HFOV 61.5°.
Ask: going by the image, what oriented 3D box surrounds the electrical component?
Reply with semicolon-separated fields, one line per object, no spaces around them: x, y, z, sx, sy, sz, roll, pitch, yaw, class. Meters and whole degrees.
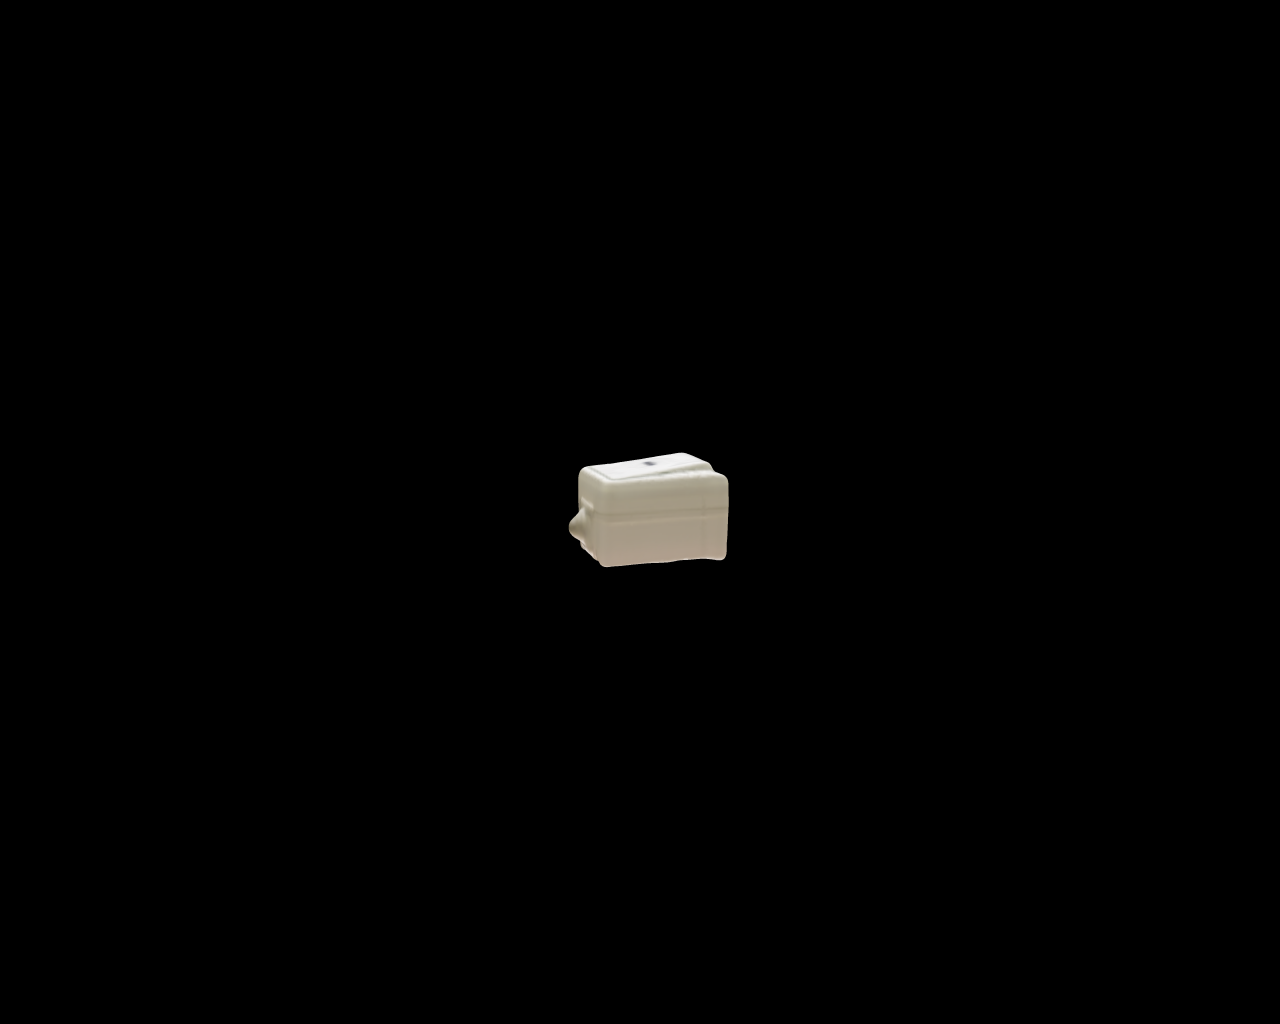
0.001;-0.003;0.650;0.096;0.061;0.062;-3;12;-16;electrical component
